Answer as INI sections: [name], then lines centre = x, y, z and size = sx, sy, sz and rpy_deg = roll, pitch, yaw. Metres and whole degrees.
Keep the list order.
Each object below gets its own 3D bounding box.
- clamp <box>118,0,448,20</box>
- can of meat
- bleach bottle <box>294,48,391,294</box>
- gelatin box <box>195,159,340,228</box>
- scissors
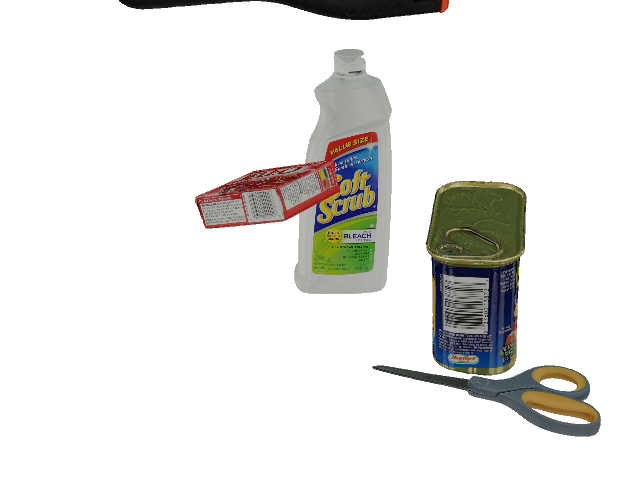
[clamp]
centre = -0.020, -0.140, 0.554
size = 0.171, 0.039, 0.120
rpy_deg = 12, 42, 15
[can of meat]
centre = 0.098, 0.023, 0.667
size = 0.057, 0.084, 0.102
rpy_deg = 2, 29, 10
[bleach bottle]
centre = 0.022, -0.069, 1.091
size = 0.102, 0.251, 0.068
rpy_deg = -1, 25, 1
[gelatin box]
centre = -0.041, -0.037, 0.832
size = 0.089, 0.030, 0.073
rpy_deg = -4, 17, 40
[scissors]
centre = 0.157, 0.125, 0.965
size = 0.202, 0.016, 0.096
rpy_deg = 18, 31, 20
